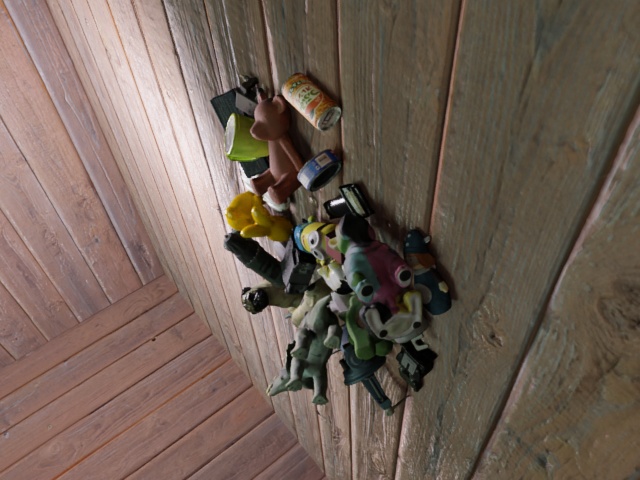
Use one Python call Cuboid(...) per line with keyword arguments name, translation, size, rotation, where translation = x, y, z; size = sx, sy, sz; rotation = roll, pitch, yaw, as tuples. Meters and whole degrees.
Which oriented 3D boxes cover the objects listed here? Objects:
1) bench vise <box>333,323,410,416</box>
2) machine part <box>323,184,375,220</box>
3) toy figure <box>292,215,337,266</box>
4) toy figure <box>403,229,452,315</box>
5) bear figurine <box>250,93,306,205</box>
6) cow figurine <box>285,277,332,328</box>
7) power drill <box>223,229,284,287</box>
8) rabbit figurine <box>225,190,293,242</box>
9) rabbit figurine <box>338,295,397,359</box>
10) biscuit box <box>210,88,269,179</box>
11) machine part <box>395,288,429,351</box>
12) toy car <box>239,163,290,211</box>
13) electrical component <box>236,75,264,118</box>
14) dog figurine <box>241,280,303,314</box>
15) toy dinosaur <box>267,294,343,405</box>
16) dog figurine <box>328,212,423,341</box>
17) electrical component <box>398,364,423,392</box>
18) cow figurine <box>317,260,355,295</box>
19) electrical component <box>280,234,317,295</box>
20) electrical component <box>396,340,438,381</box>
Cuboid(name="bench vise", translation=(0.110, 0.327, 1.344), size=(0.240, 0.129, 0.223), rotation=(58, 167, 2))
Cuboid(name="machine part", translation=(0.054, -0.070, 1.060), size=(0.084, 0.039, 0.139), rotation=(52, 156, -9))
Cuboid(name="toy figure", translation=(-0.004, -0.007, 1.202), size=(0.082, 0.089, 0.180), rotation=(51, 169, -19))
Cuboid(name="toy figure", translation=(0.184, 0.056, 0.938), size=(0.064, 0.058, 0.154), rotation=(-20, 103, 28))
Cuboid(name="bear figurine", translation=(-0.097, -0.191, 1.095), size=(0.120, 0.132, 0.195), rotation=(27, 149, 47))
Cuboid(name="cow figurine", translation=(-0.017, 0.172, 1.394), size=(0.085, 0.127, 0.194), rotation=(53, 155, 16))
Cuboid(name="power drill", translation=(-0.190, 0.029, 1.439), size=(0.232, 0.086, 0.207), rotation=(39, 170, -29))
Cuboid(name="rabbit figurine", translation=(-0.146, -0.054, 1.376), size=(0.173, 0.121, 0.162), rotation=(28, -173, 10))
Cuboid(name="rabbit figurine", translation=(0.109, 0.204, 1.207), size=(0.159, 0.121, 0.170), rotation=(46, 170, 33))
Cuboid(name="biscuit box", translation=(-0.183, -0.246, 1.253), size=(0.059, 0.063, 0.202), rotation=(-98, -14, -69))
Cuboid(name="machine part", translation=(0.141, 0.115, 1.069), size=(0.243, 0.079, 0.079), rotation=(58, 157, -4))
Cuboid(name="toy car", translation=(-0.142, -0.138, 1.336), size=(0.202, 0.056, 0.073), rotation=(36, 150, 40))
Cuboid(name="electrical component", translation=(-0.150, -0.307, 1.159), size=(0.078, 0.045, 0.102), rotation=(27, 153, 9))
Cuboid(name="dog figurine", translation=(-0.129, 0.169, 1.533), size=(0.121, 0.190, 0.172), rotation=(26, 143, 52))
Cuboid(name="toy dinosaur", translation=(-0.013, 0.241, 1.274), size=(0.192, 0.131, 0.404), rotation=(-93, 21, -59))
Cuboid(name="dog figurine", translation=(0.090, 0.054, 0.974), size=(0.219, 0.108, 0.191), rotation=(-120, 9, -57))
Cuboid(name="electrical component", translation=(0.210, 0.319, 1.256), size=(0.063, 0.021, 0.093), rotation=(39, 161, 40))
Cuboid(name="cow figurine", translation=(0.063, 0.076, 1.183), size=(0.098, 0.068, 0.167), rotation=(57, 157, 1))
Cuboid(name="electrical component", translation=(-0.056, 0.052, 1.330), size=(0.134, 0.058, 0.114), rotation=(-104, 28, -47))
Cuboid(name="electrical component", translation=(0.206, 0.262, 1.168), size=(0.075, 0.048, 0.119), rotation=(47, 153, 24))
